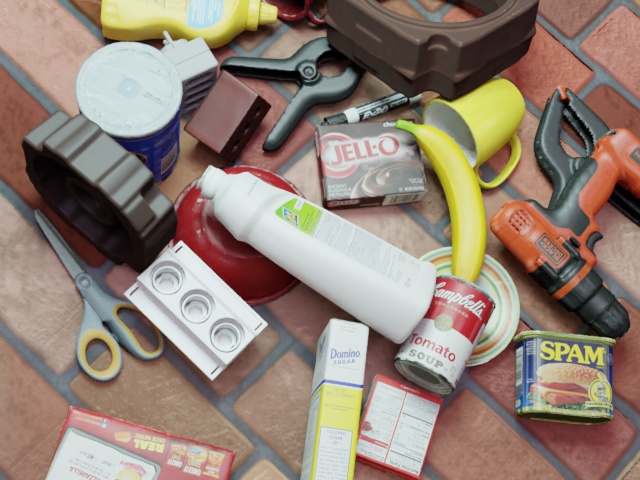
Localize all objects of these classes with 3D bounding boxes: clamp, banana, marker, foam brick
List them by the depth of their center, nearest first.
[{"bbox_3d":[0.141,-0.042,1.137,0.069,0.037,0.198,-18,81,-13],"label":"banana"},{"bbox_3d":[-0.097,-0.131,1.138,0.051,0.053,0.078,34,92,16],"label":"foam brick"},{"bbox_3d":[-0.015,-0.169,1.187,0.171,0.039,0.120,-17,80,-7],"label":"clamp"},{"bbox_3d":[0.304,-0.073,1.198,0.164,0.036,0.210,-3,74,-10],"label":"clamp"},{"bbox_3d":[0.057,-0.146,1.199,0.121,0.020,0.020,-21,75,-15],"label":"marker"}]

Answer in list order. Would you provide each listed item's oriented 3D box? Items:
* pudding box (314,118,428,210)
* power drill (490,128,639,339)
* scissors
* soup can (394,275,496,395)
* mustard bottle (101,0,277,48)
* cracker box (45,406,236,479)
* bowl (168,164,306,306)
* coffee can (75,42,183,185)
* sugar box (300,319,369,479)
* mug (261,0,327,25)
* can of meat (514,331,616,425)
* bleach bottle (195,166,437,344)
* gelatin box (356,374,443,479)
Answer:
[{"bbox_3d":[0.054,-0.083,1.165,0.113,0.039,0.090,-5,71,-10],"label":"pudding box"},{"bbox_3d":[0.300,-0.012,1.133,0.187,0.057,0.184,-44,87,-15],"label":"power drill"},{"bbox_3d":[-0.246,0.063,1.082,0.202,0.016,0.096,39,70,7],"label":"scissors"},{"bbox_3d":[0.125,0.095,1.073,0.068,0.068,0.102,29,71,3],"label":"soup can"},{"bbox_3d":[-0.143,-0.262,1.191,0.191,0.058,0.096,5,68,-6],"label":"mustard bottle"},{"bbox_3d":[-0.185,0.280,0.985,0.164,0.072,0.213,15,70,-1],"label":"cracker box"},{"bbox_3d":[-0.079,-0.015,1.113,0.162,0.055,0.162,2,70,-7],"label":"bowl"},{"bbox_3d":[-0.193,-0.123,1.090,0.102,0.140,0.103,3,70,-7],"label":"coffee can"},{"bbox_3d":[0.013,0.174,1.038,0.048,0.093,0.176,12,70,-5],"label":"sugar box"},{"bbox_3d":[-0.020,-0.301,1.213,0.117,0.093,0.081,50,63,-20],"label":"mug"},{"bbox_3d":[0.252,0.144,1.103,0.102,0.057,0.084,7,72,-7],"label":"can of meat"},{"bbox_3d":[-0.007,0.001,1.054,0.251,0.068,0.102,32,26,-5],"label":"bleach bottle"},{"bbox_3d":[0.075,0.190,1.075,0.073,0.030,0.089,21,69,-2],"label":"gelatin box"}]
